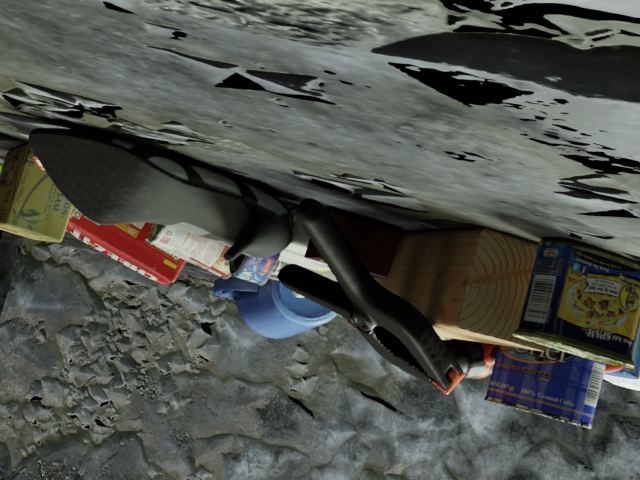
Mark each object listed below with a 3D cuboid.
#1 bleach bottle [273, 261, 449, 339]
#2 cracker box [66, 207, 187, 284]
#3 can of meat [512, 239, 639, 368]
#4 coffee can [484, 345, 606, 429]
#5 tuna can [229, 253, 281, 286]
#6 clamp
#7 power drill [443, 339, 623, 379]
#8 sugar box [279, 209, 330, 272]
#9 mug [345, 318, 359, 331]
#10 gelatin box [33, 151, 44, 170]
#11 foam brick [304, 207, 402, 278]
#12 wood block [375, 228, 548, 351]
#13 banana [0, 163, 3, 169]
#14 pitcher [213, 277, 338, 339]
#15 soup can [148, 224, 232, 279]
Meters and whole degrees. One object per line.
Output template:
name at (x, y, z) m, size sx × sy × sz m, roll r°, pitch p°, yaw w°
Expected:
bleach bottle at (0.056, 0.066, 1.310) m, size 0.250 × 0.102 × 0.068 m, roll 17°, pitch 174°, yaw -22°
cracker box at (-0.248, -0.009, 1.365) m, size 0.164 × 0.072 × 0.214 m, roll 31°, pitch 171°, yaw -8°
can of meat at (0.218, 0.052, 0.878) m, size 0.102 × 0.084 × 0.058 m, roll 17°, pitch 174°, yaw -22°
coffee can at (0.222, 0.097, 1.007) m, size 0.103 × 0.140 × 0.103 m, roll 15°, pitch 174°, yaw 1°
tuna can at (-0.064, 0.002, 1.109) m, size 0.033 × 0.086 × 0.086 m, roll 19°, pitch 173°, yaw -17°
clamp at (0.044, 0.056, 0.961) m, size 0.210 × 0.036 × 0.164 m, roll 39°, pitch 157°, yaw 16°
power drill at (0.218, 0.121, 1.156) m, size 0.184 × 0.057 × 0.188 m, roll -5°, pitch 176°, yaw -28°
sugar box at (-0.007, 0.001, 1.164) m, size 0.093 × 0.048 × 0.176 m, roll 17°, pitch 170°, yaw -15°
mug at (0.084, 0.047, 1.170) m, size 0.117 × 0.093 × 0.082 m, roll -22°, pitch 171°, yaw -24°
gelatin box at (-0.244, -0.081, 1.068) m, size 0.073 × 0.030 × 0.089 m, roll 15°, pitch 174°, yaw -8°
foam brick at (0.032, 0.004, 1.052) m, size 0.078 × 0.051 × 0.053 m, roll 16°, pitch 175°, yaw -13°
wood block at (0.131, 0.045, 1.004) m, size 0.090 × 0.090 × 0.206 m, roll 17°, pitch 173°, yaw -18°
banana at (-0.385, -0.076, 1.451) m, size 0.069 × 0.037 × 0.198 m, roll 34°, pitch 172°, yaw 1°
pitcher at (-0.050, 0.074, 1.538) m, size 0.145 × 0.149 × 0.243 m, roll 53°, pitch 166°, yaw -3°
soup can at (-0.140, -0.006, 1.242) m, size 0.102 × 0.068 × 0.069 m, roll 27°, pitch 171°, yaw -17°
